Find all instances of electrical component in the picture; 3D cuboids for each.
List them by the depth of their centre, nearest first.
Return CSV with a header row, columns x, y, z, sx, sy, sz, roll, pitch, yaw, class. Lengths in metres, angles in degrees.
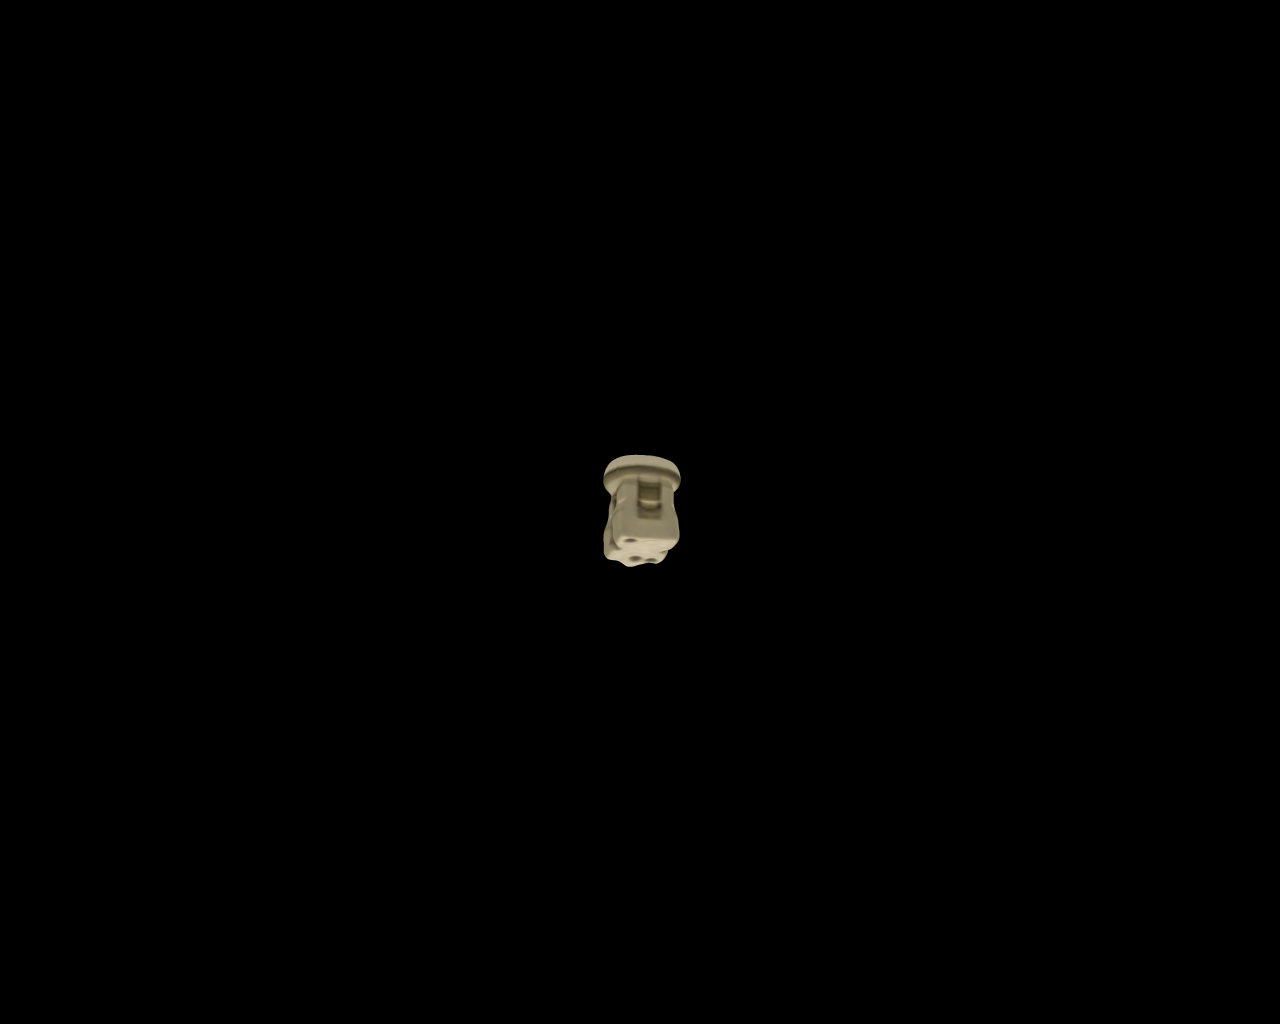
x,y,z,sx,sy,sz,roll,pitch,yaw,class
0.001,-0.003,0.650,0.048,0.055,0.066,6,-23,-14,electrical component
